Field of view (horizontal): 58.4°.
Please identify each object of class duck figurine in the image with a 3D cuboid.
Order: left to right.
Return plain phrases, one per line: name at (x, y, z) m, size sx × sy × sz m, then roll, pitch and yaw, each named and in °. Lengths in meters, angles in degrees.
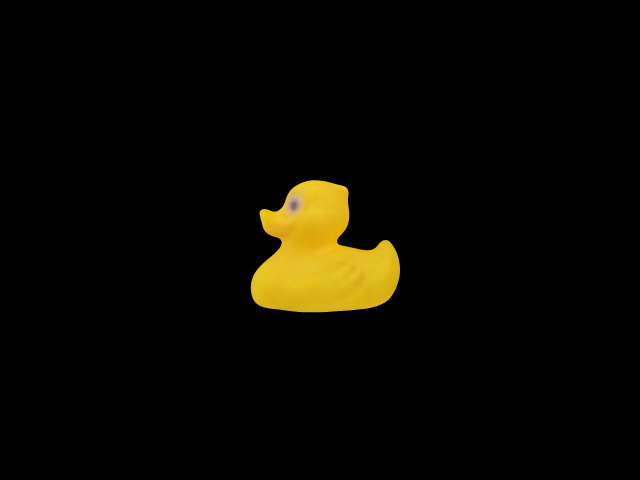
duck figurine at (0.004, 0.001, 0.400) m, size 0.104 × 0.086 × 0.077 m, roll 0°, pitch 7°, yaw 0°
